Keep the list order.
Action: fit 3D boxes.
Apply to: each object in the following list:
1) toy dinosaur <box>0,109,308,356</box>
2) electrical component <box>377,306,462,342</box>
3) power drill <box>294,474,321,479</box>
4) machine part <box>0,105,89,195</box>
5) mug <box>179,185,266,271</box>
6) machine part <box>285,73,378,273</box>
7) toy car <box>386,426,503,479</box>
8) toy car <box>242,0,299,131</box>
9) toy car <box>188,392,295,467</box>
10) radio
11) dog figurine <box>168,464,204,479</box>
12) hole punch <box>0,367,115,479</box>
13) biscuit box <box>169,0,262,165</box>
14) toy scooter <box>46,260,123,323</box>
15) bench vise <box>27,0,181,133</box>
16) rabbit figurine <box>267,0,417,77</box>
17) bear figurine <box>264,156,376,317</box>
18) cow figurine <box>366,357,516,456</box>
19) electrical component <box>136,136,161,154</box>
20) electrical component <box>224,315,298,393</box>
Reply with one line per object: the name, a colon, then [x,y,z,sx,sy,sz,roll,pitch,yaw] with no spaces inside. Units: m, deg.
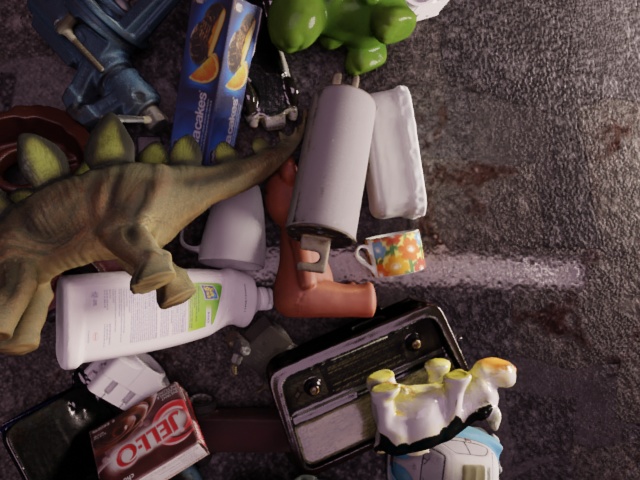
toy dinosaur: [-0.199,-0.027,0.536,0.471,0.105,0.198,-18,72,-23]
electrical component: [0.113,0.168,0.718,0.115,0.058,0.134,18,85,-7]
power drill: [0.008,0.321,0.629,0.232,0.207,0.086,11,67,-9]
machine part: [-0.339,-0.074,0.616,0.179,0.056,0.179,7,60,-13]
mug: [-0.117,-0.020,0.678,0.110,0.081,0.107,8,76,-3]
machine part: [0.014,-0.080,0.595,0.079,0.079,0.243,13,71,-9]
toy car: [0.173,0.299,0.703,0.162,0.103,0.109,10,88,-7]
toy car: [-0.081,-0.241,0.697,0.073,0.056,0.201,-14,92,-16]
toy car: [-0.087,0.239,0.685,0.202,0.053,0.089,3,107,-9]
radio: [0.056,0.166,0.642,0.230,0.073,0.131,-22,93,-11]
dog figurine: [-0.176,0.387,0.637,0.191,0.108,0.219,-31,99,10]
hole punch: [-0.306,0.241,0.641,0.116,0.092,0.142,-27,91,-42]
biscuit box: [-0.128,-0.186,0.646,0.063,0.059,0.202,19,106,22]
toy scooter: [-0.302,0.060,0.645,0.184,0.075,0.135,-6,91,-14]
bench vise: [-0.223,-0.251,0.630,0.240,0.129,0.224,-42,76,10]
rabbit figurine: [0.011,-0.289,0.662,0.170,0.121,0.159,-18,90,-28]
bear figurine: [-0.005,-0.002,0.675,0.132,0.120,0.195,2,83,-13]
cow figurine: [0.137,0.183,0.585,0.167,0.068,0.098,-8,96,-7]
electrical component: [-0.214,-0.074,0.674,0.075,0.048,0.119,2,90,-10]
electrical component: [-0.073,0.143,0.676,0.078,0.045,0.102,-37,131,-3]
